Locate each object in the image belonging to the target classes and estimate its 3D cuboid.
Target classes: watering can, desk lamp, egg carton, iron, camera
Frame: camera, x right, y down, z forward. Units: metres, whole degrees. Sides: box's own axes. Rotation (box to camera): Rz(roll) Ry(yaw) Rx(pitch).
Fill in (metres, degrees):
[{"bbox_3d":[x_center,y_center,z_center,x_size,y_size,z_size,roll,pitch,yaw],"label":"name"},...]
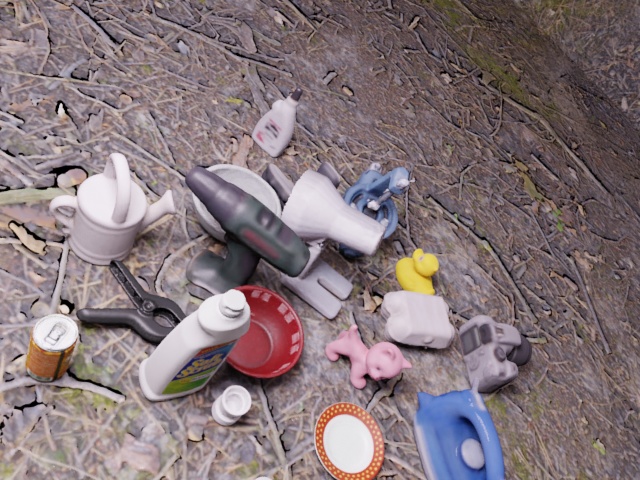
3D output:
[{"bbox_3d":[-0.308,-0.054,0.867,0.173,0.193,0.101,-24,72,-41],"label":"watering can"},{"bbox_3d":[0.009,0.004,1.012,0.203,0.213,0.118,38,46,-2],"label":"desk lamp"},{"bbox_3d":[0.190,0.157,1.113,0.151,0.069,0.107,11,53,-26],"label":"egg carton"},{"bbox_3d":[0.255,0.364,0.951,0.119,0.141,0.258,4,55,-30],"label":"iron"},{"bbox_3d":[0.368,0.227,1.153,0.137,0.100,0.143,14,51,-24],"label":"camera"}]

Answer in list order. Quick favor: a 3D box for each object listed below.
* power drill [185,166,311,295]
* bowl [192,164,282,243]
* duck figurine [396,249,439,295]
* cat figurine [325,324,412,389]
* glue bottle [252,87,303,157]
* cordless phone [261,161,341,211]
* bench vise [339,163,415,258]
[{"bbox_3d":[-0.139,0.005,0.920,0.230,0.208,0.076,30,46,-10],"label":"power drill"},{"bbox_3d":[-0.160,-0.052,1.043,0.168,0.074,0.167,17,50,-21],"label":"bowl"},{"bbox_3d":[0.212,0.068,1.183,0.078,0.086,0.104,-9,63,-36],"label":"duck figurine"},{"bbox_3d":[0.089,0.197,0.985,0.128,0.117,0.067,45,46,5],"label":"cat figurine"},{"bbox_3d":[-0.078,-0.249,1.173,0.078,0.173,0.037,41,46,1],"label":"glue bottle"},{"bbox_3d":[-0.034,-0.108,1.087,0.147,0.184,0.094,49,46,9],"label":"cordless phone"},{"bbox_3d":[0.104,-0.095,1.141,0.122,0.219,0.207,10,53,-26],"label":"bench vise"}]
